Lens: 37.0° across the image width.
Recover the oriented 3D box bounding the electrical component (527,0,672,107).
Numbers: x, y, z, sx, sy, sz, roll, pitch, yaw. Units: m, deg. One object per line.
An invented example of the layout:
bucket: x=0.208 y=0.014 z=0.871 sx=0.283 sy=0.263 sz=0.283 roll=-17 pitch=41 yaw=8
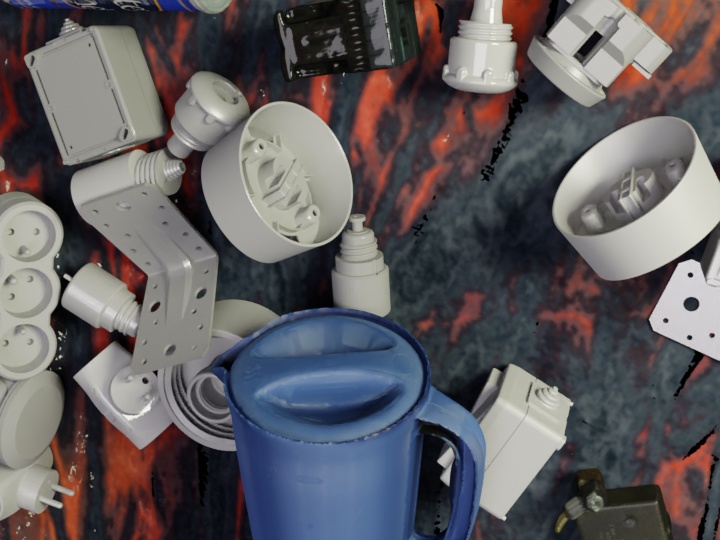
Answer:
electrical component: x=0.139 y=-0.137 z=0.651 sx=0.078 sy=0.058 sz=0.057 roll=41 pitch=113 yaw=-1

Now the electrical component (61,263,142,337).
electrical component: x=-0.189 y=0.027 z=0.818 sx=0.078 sy=0.040 sz=0.040 roll=32 pitch=115 yaw=3

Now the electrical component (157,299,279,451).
electrical component: x=-0.098 y=0.083 z=0.800 sx=0.108 sy=0.060 sz=0.108 roll=6 pitch=111 yaw=15

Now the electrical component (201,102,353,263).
electrical component: x=-0.055 y=-0.056 z=0.719 sx=0.064 sy=0.099 sz=0.099 roll=-26 pitch=100 yaw=29

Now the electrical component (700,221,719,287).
electrical component: x=0.254 y=-0.032 z=0.657 sx=0.062 sy=0.061 sz=0.096 roll=18 pitch=106 yaw=9

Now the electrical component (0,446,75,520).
electrical component: x=-0.273 y=0.174 z=0.877 sx=0.079 sy=0.077 sz=0.043 roll=18 pitch=113 yaw=9

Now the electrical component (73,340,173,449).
electrical component: x=-0.175 y=0.094 z=0.823 sx=0.077 sy=0.043 sz=0.079 roll=49 pitch=156 yaw=-5

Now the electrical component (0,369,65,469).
electrical component: x=-0.276 y=0.113 z=0.855 sx=0.051 sy=0.080 sz=0.080 roll=15 pitch=113 yaw=17

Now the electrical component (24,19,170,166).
electrical component: x=-0.182 y=-0.129 z=0.751 sx=0.062 sy=0.061 sz=0.096 roll=-17 pitch=97 yaw=21

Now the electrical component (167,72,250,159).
electrical component: x=-0.110 y=-0.103 z=0.745 sx=0.048 sy=0.048 sz=0.062 roll=46 pitch=122 yaw=-3

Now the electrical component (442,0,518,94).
electrical component: x=0.078 y=-0.143 z=0.675 sx=0.048 sy=0.048 sz=0.062 roll=8 pitch=105 yaw=14

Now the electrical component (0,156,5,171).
electrical component: x=-0.326 y=-0.067 z=0.815 sx=0.089 sy=0.055 sz=0.050 roll=16 pitch=113 yaw=11

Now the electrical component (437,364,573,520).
electrical component: x=0.103 y=0.112 z=0.750 sx=0.061 sy=0.061 sz=0.096 roll=32 pitch=115 yaw=3

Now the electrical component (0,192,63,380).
electrical component: x=-0.267 y=0.008 z=0.827 sx=0.074 sy=0.052 sz=0.138 roll=25 pitch=112 yaw=53

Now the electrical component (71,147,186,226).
electrical component: x=-0.162 y=-0.063 z=0.775 sx=0.081 sy=0.043 sz=0.043 roll=-16 pitch=104 yaw=21

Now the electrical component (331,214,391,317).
electrical component: x=0.000 y=0.000 z=0.751 sx=0.040 sy=0.040 sz=0.078 roll=2 pitch=110 yaw=16

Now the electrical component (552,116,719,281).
electrical component: x=0.170 y=-0.042 z=0.657 sx=0.099 sy=0.099 sz=0.064 roll=-31 pitch=105 yaw=24
